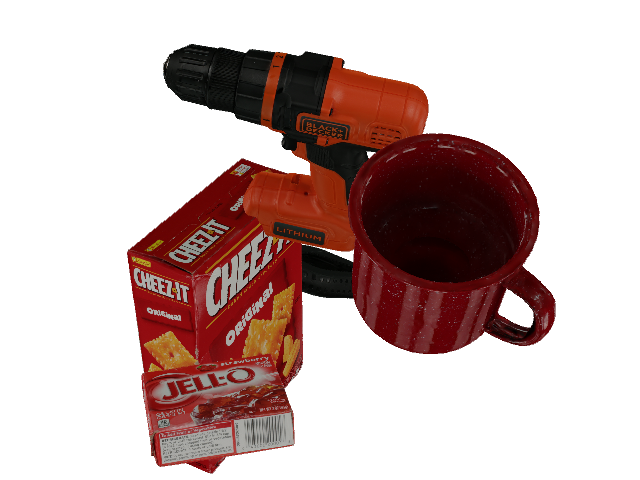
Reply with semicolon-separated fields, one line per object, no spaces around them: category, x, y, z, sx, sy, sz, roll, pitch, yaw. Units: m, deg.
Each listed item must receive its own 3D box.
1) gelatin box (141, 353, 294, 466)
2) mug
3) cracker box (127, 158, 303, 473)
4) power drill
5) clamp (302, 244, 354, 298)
gelatin box;-0.067;0.106;0.682;0.089;0.030;0.073;-7;24;-11
mug;0.068;0.013;0.545;0.117;0.093;0.081;34;-28;18
cracker box;-0.079;0.064;0.911;0.072;0.214;0.164;18;39;23
power drill;-0.022;-0.067;0.791;0.184;0.057;0.188;13;-28;4
clamp;-0.041;0.027;1.119;0.210;0.036;0.164;16;18;-7
